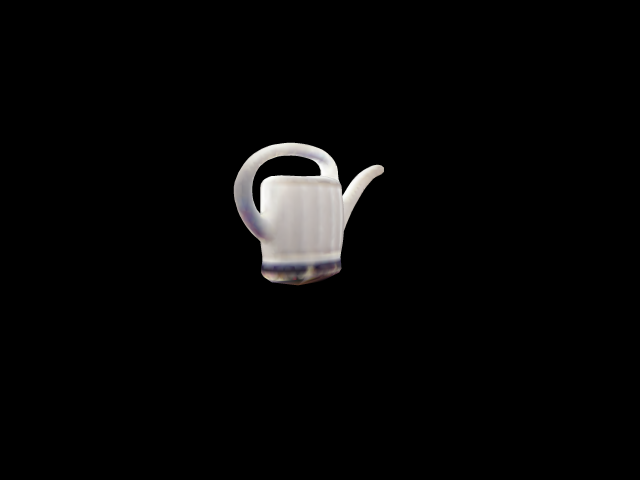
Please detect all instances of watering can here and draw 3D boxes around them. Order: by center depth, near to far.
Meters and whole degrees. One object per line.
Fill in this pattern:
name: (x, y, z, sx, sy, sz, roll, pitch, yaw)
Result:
watering can: (0.003, -0.043, 0.850, 0.104, 0.224, 0.348, 0, 2, 44)
